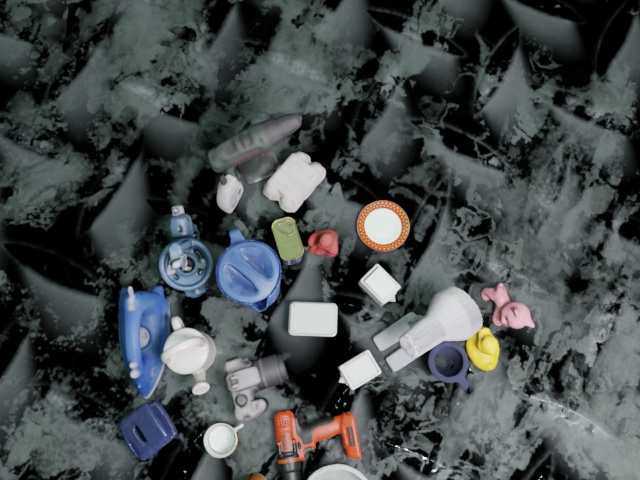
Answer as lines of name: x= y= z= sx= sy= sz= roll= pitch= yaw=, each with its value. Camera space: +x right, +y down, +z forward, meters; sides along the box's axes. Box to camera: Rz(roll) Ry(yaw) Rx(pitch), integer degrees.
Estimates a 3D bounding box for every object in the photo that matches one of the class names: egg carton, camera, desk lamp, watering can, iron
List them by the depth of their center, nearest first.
watering can: x=-0.287 y=0.250 z=1.257 sx=0.173 sy=0.194 sz=0.101 roll=43 pitch=79 yaw=7
desk lamp: x=0.239 y=0.205 z=1.279 sx=0.203 sy=0.213 sz=0.118 roll=-32 pitch=80 yaw=-9
iron: x=-0.406 y=0.227 z=1.284 sx=0.118 sy=0.141 sz=0.258 roll=-5 pitch=78 yaw=-3
camera: x=-0.139 y=0.323 z=1.295 sx=0.137 sy=0.101 sz=0.143 roll=-17 pitch=79 yaw=-6
egg carton: x=-0.064 y=-0.145 z=1.418 sx=0.107 sy=0.069 sz=0.150 roll=38 pitch=79 yaw=6

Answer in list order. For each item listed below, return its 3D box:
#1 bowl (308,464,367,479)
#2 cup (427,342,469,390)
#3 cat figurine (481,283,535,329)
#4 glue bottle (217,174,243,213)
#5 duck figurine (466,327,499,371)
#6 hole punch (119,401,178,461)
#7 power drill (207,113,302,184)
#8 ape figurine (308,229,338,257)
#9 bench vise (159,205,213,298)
bowl: x=0.037 y=0.577 z=1.259 sx=0.167 sy=0.075 sz=0.167 roll=1 pitch=77 yaw=-2
cup: x=0.295 y=0.293 z=1.322 sx=0.092 sy=0.095 sz=0.117 roll=-35 pitch=81 yaw=-9
cat figurine: x=0.445 y=0.158 z=1.347 sx=0.067 sy=0.118 sz=0.128 roll=-23 pitch=79 yaw=-7
glue bottle: x=-0.218 y=-0.121 z=1.353 sx=0.037 sy=0.173 sz=0.078 roll=27 pitch=78 yaw=4
duck figurine: x=0.389 y=0.253 z=1.340 sx=0.077 sy=0.086 sz=0.104 roll=-10 pitch=78 yaw=-4
hole punch: x=-0.383 y=0.425 z=1.267 sx=0.101 sy=0.091 sz=0.108 roll=-36 pitch=81 yaw=-9
power drill: x=-0.149 y=-0.212 z=1.358 sx=0.230 sy=0.208 sz=0.075 roll=-24 pitch=79 yaw=-7
ape figurine: x=0.013 y=0.005 z=1.376 sx=0.078 sy=0.092 sz=0.076 roll=44 pitch=80 yaw=7
bench vise: x=-0.323 y=0.021 z=1.294 sx=0.121 sy=0.220 sz=0.207 roll=-29 pitch=80 yaw=-8
